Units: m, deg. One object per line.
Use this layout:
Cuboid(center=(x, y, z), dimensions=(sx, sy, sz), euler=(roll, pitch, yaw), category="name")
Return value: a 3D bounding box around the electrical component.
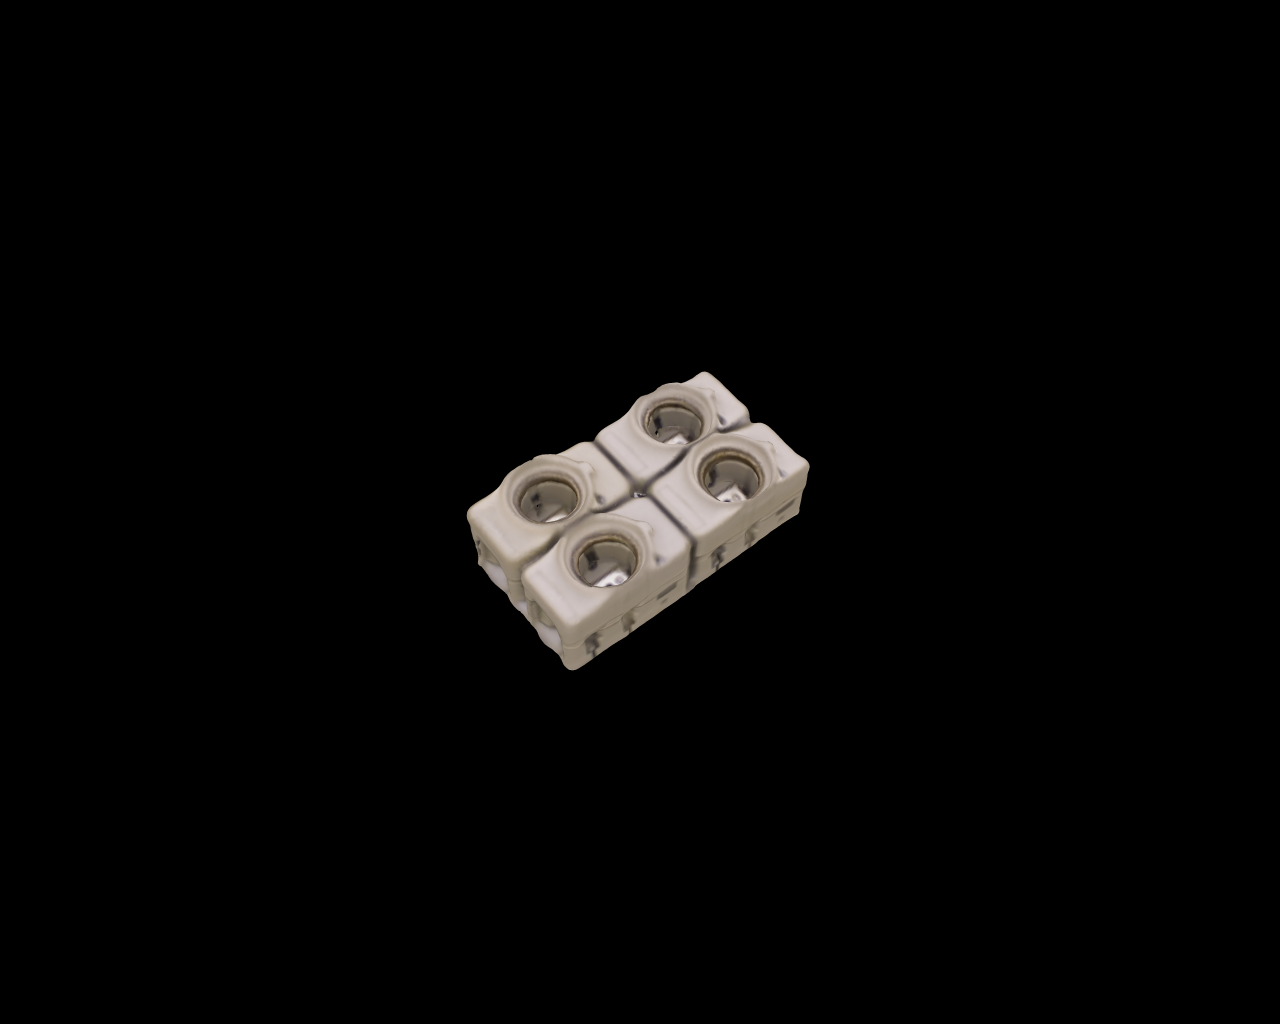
Cuboid(center=(0.001, -0.003, 0.650), dimensions=(0.186, 0.105, 0.060), euler=(-33, -29, -21), category="electrical component")
